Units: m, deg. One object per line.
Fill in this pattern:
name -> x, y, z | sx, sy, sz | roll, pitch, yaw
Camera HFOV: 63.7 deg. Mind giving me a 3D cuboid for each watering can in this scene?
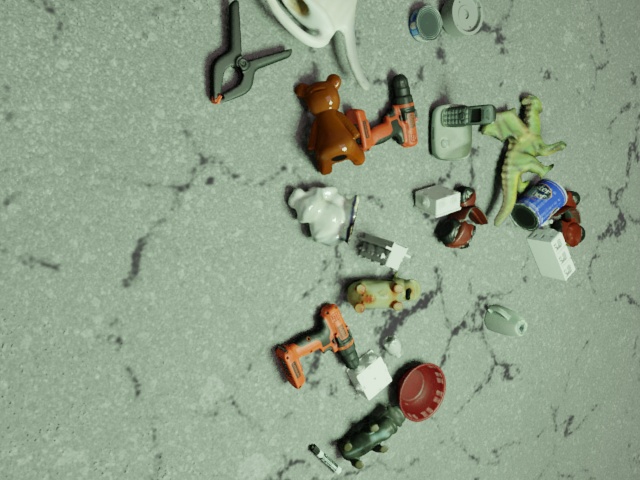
watering can -> 0.026, -0.511, 1.138 | 0.344, 0.104, 0.226 | 36, 77, -26

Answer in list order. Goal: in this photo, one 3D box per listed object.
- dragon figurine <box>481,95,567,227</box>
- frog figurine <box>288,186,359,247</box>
dragon figurine -> 0.551, -0.260, 1.488 | 0.242, 0.121, 0.415 | 43, 72, -8
frog figurine -> 0.004, -0.060, 1.196 | 0.159, 0.123, 0.136 | 14, 100, 6
